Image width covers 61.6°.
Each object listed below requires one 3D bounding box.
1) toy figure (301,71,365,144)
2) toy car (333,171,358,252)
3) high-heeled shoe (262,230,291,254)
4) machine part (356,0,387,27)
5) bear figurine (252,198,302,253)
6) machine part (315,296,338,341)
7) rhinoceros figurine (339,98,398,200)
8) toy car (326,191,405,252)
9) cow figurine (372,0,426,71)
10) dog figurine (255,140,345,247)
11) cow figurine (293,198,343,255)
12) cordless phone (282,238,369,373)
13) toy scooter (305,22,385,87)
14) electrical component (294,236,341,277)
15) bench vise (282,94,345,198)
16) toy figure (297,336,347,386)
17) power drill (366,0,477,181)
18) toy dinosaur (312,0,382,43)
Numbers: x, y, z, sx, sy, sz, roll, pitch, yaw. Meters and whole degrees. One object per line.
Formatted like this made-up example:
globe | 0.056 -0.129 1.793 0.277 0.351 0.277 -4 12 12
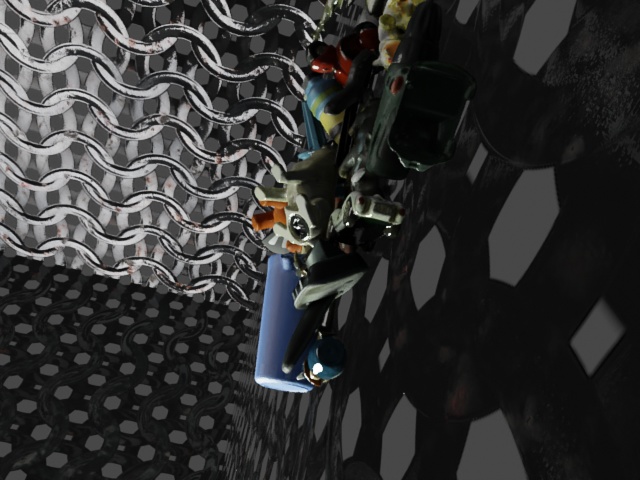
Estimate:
toy figure | 0.030 -0.248 1.045 0.089 0.180 0.082 -41 -8 -1
toy car | 0.058 -0.064 0.920 0.089 0.053 0.202 135 150 -69
high-heeled shoe | -0.058 -0.079 1.404 0.086 0.145 0.248 -130 54 -79
machine part | 0.112 -0.438 1.134 0.243 0.079 0.079 127 157 -72
bear figurine | -0.066 -0.018 1.245 0.196 0.132 0.120 66 146 36
machine part | 0.016 0.122 0.920 0.084 0.039 0.138 0 -77 -90
rhinoceros figurine | 0.084 -0.130 0.812 0.112 0.073 0.190 -46 27 53
toy car | 0.059 -0.026 0.752 0.201 0.073 0.056 135 148 -75
cow figurine | 0.123 -0.332 0.892 0.098 0.068 0.167 108 177 -63
dog figurine | 0.007 -0.082 0.957 0.121 0.190 0.172 -25 90 51
cow figurine | -0.002 -0.003 1.084 0.194 0.086 0.127 93 -161 -71
cordless phone | -0.010 0.104 0.797 0.184 0.089 0.146 -63 2 -24
toy scooter | 0.074 -0.336 1.014 0.135 0.184 0.075 52 153 21
electrical component | 0.000 0.028 0.955 0.045 0.078 0.102 0 52 50
bench vise | -0.001 -0.202 1.161 0.223 0.129 0.240 -24 -79 -70
toy figure | 0.002 0.188 0.816 0.058 0.064 0.154 61 160 18
power drill | 0.114 -0.175 0.639 0.207 0.086 0.231 -109 33 -69
toy dinosaur | 0.115 -0.524 0.968 0.471 0.105 0.198 -24 53 58
